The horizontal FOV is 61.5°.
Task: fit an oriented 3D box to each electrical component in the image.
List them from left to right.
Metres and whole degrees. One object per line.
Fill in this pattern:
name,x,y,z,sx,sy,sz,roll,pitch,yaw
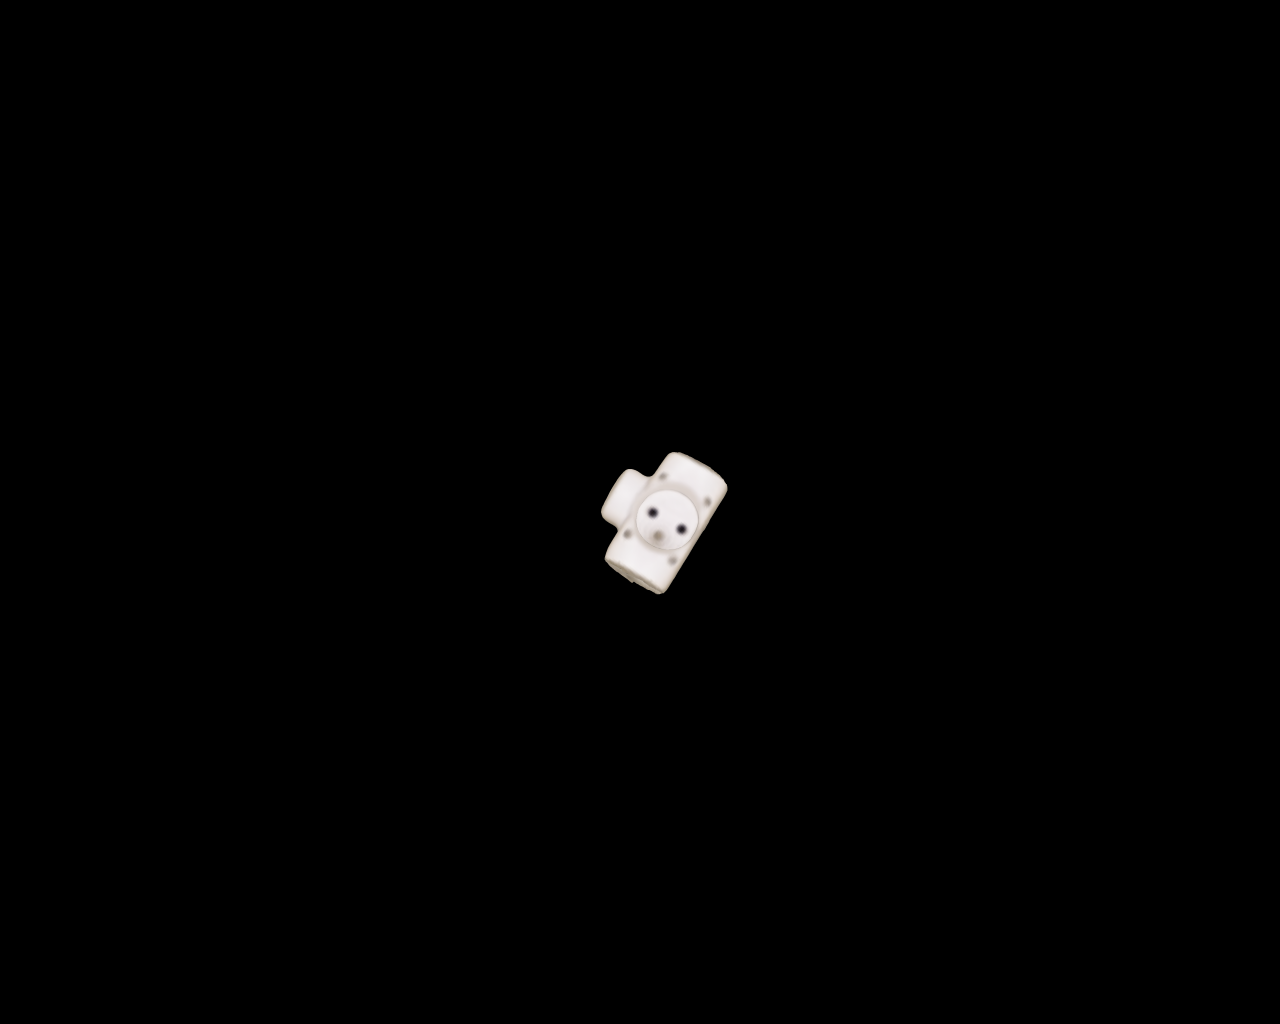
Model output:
electrical component,0.001,-0.003,0.650,0.079,0.077,0.044,31,-7,5
